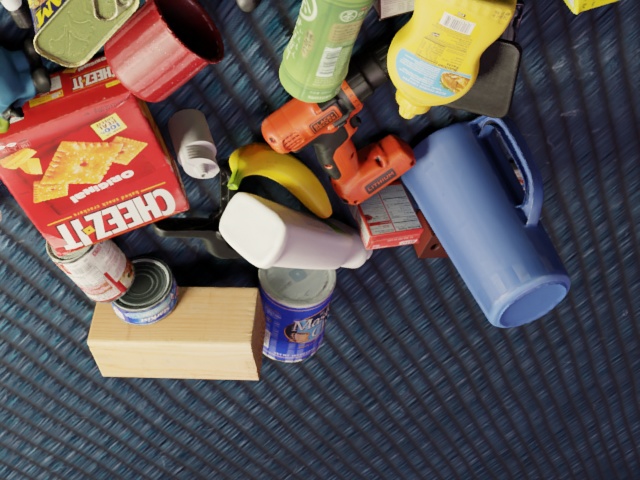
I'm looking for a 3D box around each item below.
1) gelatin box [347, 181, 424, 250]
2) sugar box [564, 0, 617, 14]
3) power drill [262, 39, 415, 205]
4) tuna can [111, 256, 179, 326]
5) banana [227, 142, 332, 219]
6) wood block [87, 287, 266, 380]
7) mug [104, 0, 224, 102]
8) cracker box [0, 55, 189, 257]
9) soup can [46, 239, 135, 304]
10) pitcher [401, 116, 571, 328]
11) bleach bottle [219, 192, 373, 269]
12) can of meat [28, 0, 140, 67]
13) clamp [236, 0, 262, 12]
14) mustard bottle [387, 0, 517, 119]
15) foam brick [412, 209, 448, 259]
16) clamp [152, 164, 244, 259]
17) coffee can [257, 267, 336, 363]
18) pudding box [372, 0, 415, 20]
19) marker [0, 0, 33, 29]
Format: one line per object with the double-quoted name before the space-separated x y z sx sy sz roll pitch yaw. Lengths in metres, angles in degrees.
"gelatin box" 0.082 -0.032 1.360 0.073 0.089 0.030 -8 143 -19
"sugar box" 0.329 -0.304 1.120 0.176 0.093 0.048 -20 146 -3
"power drill" 0.044 -0.132 1.235 0.184 0.057 0.187 -33 142 7
"tuna can" -0.222 0.063 1.333 0.086 0.086 0.034 -17 143 -6
"banana" -0.049 -0.075 1.258 0.037 0.069 0.197 -2 170 36
"wood block" -0.179 0.118 1.366 0.206 0.091 0.090 1 143 7
"mug" -0.161 -0.195 1.028 0.082 0.093 0.117 -34 113 26
"cracker box" -0.247 -0.085 1.134 0.164 0.072 0.213 -20 146 -1
"soup can" -0.272 0.023 1.269 0.068 0.068 0.102 -24 145 4
"pitcher" 0.210 -0.025 1.301 0.145 0.243 0.149 -26 150 1
"bleach bottle" -0.009 0.002 1.331 0.250 0.103 0.068 12 111 -53
"can of meat" -0.216 -0.221 0.956 0.102 0.084 0.057 -40 141 25
"clamp" -0.088 -0.304 0.880 0.036 0.165 0.210 -30 152 -49
"mustard bottle" 0.123 -0.196 1.110 0.096 0.058 0.192 20 140 -5
"foam brick" 0.168 -0.010 1.467 0.078 0.051 0.053 -3 142 -25
"clamp" -0.114 -0.028 1.310 0.120 0.039 0.171 -38 149 17
"coffee can" -0.037 0.086 1.446 0.102 0.103 0.140 -10 144 -16
"pudding box" 0.094 -0.283 1.075 0.090 0.039 0.113 -15 143 -7
"marker" -0.290 -0.233 0.958 0.020 0.020 0.121 -23 145 2
